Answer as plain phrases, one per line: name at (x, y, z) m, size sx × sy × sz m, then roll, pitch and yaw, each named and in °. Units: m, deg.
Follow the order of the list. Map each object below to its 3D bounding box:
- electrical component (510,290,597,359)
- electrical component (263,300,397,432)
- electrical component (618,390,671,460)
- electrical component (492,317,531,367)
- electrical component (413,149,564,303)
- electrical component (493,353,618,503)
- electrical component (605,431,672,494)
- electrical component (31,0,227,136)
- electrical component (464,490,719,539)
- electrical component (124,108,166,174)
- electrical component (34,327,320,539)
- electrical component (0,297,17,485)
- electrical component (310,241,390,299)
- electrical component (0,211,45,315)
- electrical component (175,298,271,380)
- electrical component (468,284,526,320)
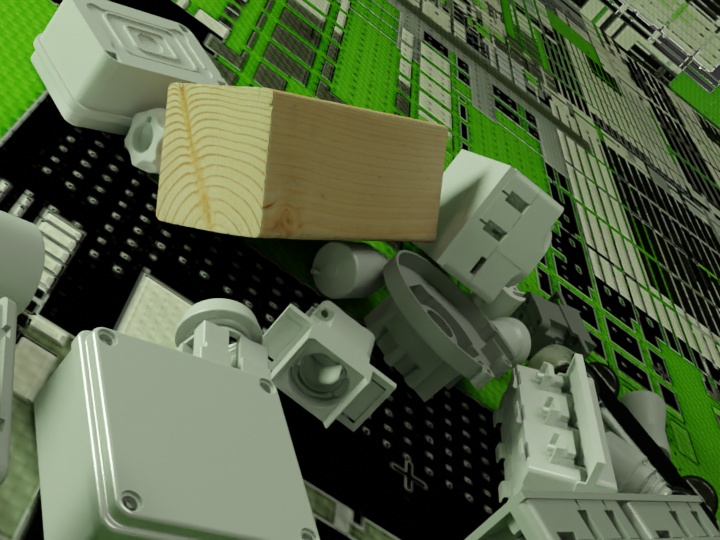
electrical component at (0.159, 0.053, 0.913) m, size 0.064 × 0.042 × 0.081 m, roll 23°, pitch 30°, yaw -27°
electrical component at (-0.020, 0.054, 0.655) m, size 0.081 × 0.042 × 0.063 m, roll 39°, pitch 24°, yaw -8°
electrical component at (0.236, 0.137, 0.892) m, size 0.044 × 0.044 × 0.065 m, roll 34°, pitch 31°, yaw -17°
electrical component at (0.103, 0.057, 0.831) m, size 0.046 × 0.040 × 0.040 m, roll 3°, pitch 45°, yaw -46°
electrical component at (0.095, -0.036, 0.853) m, size 0.062 × 0.089 × 0.150 m, roll 37°, pitch 4°, yaw -13°
electrical component at (0.131, 0.119, 0.738) m, size 0.063 × 0.078 × 0.121 m, roll 15°, pitch 29°, yaw -5°
electrical component at (0.192, 0.149, 0.764) m, size 0.078 × 0.040 × 0.040 m, roll 36°, pitch 20°, yaw 27°
electrical component at (-0.159, -0.136, 0.741) m, size 0.113 × 0.057 × 0.078 m, roll 5°, pitch 43°, yaw -52°
electrical component at (0.120, 0.177, 0.584) m, size 0.186 × 0.105 × 0.060 m, roll 13°, pitch 37°, yaw -46°
electrical component at (-0.123, -0.083, 0.726) m, size 0.062 × 0.043 × 0.043 m, roll 9°, pitch 40°, yaw -52°
electrical component at (-0.084, 0.092, 0.484) m, size 0.109 × 0.056 × 0.108 m, roll 22°, pitch 31°, yaw -36°
electrical component at (-0.170, 0.053, 0.377) m, size 0.048 × 0.100 × 0.099 m, roll 39°, pitch 22°, yaw -37°
electrical component at (0.000, 0.000, 0.771) m, size 0.078 × 0.040 × 0.040 m, roll 0°, pitch 48°, yaw -55°
electrical component at (-0.182, -0.005, 0.504) m, size 0.047 × 0.055 × 0.055 m, roll 21°, pitch 32°, yaw -44°
electrical component at (-0.076, 0.049, 0.579) m, size 0.066 × 0.048 × 0.055 m, roll 27°, pitch 36°, yaw -28°
electrical component at (0.106, 0.028, 0.872) m, size 0.040 × 0.046 × 0.040 m, roll 33°, pitch 26°, yaw -19°
